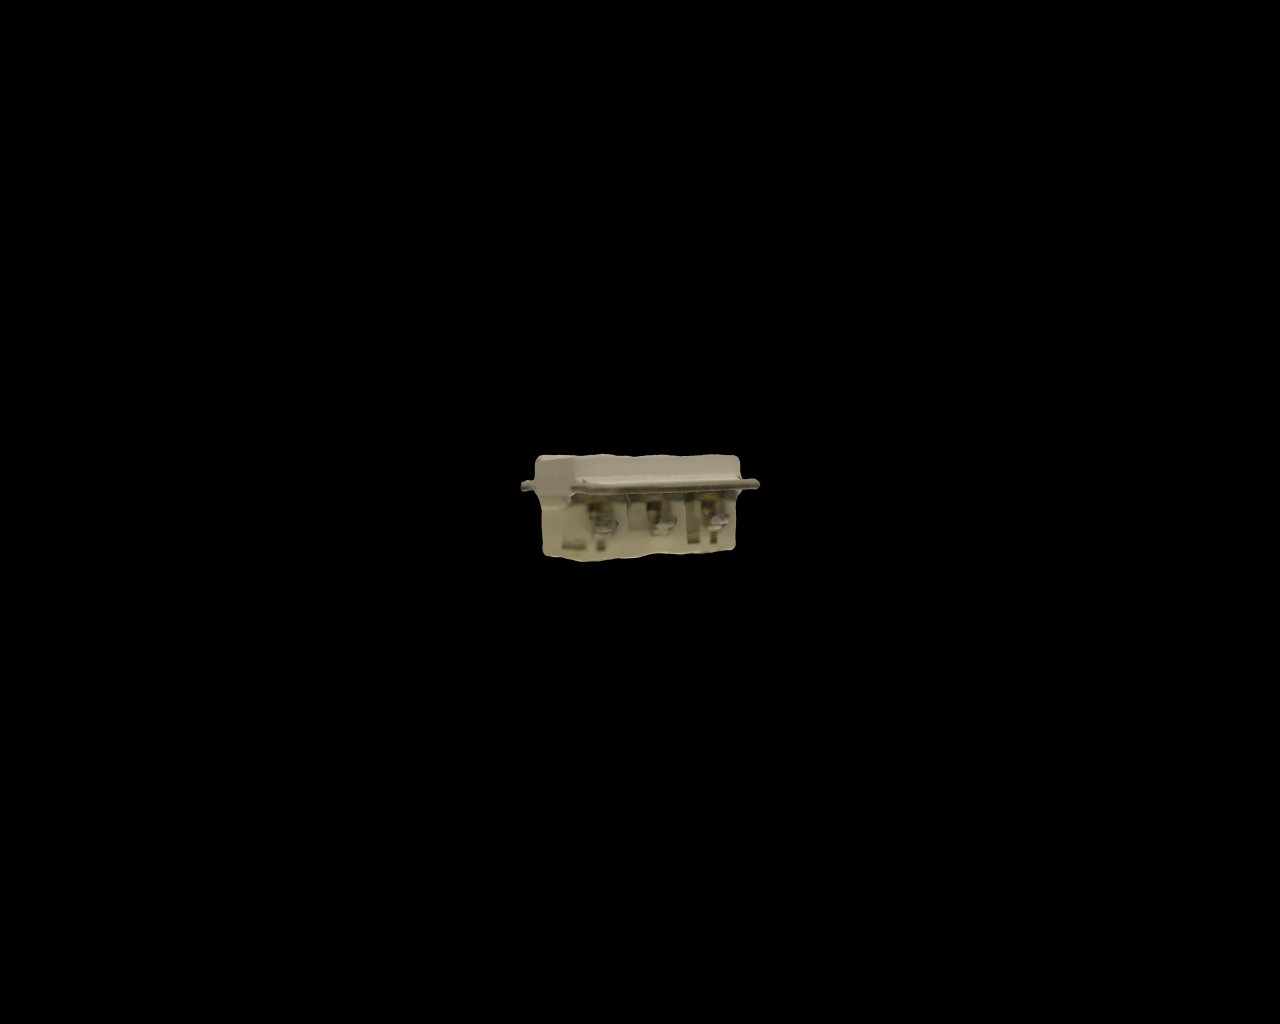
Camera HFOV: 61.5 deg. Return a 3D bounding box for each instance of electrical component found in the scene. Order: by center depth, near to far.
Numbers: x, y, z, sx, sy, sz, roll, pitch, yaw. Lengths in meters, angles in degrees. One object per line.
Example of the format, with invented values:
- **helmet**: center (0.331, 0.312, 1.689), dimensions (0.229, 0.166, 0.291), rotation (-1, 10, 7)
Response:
- **electrical component**: center (0.001, -0.003, 0.650), dimensions (0.121, 0.063, 0.078), rotation (-1, 3, -34)
